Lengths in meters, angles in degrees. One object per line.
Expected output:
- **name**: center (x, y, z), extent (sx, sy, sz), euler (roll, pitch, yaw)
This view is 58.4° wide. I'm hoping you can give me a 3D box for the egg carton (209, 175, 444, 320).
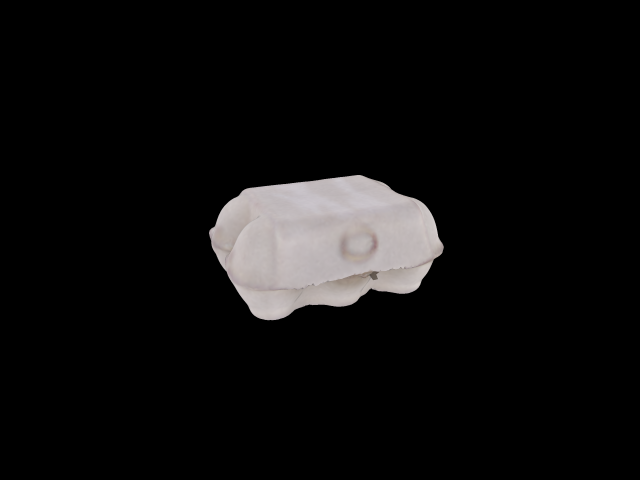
- **egg carton**: center (0.004, 0.001, 0.400), extent (0.151, 0.069, 0.107), euler (-9, 23, -22)
